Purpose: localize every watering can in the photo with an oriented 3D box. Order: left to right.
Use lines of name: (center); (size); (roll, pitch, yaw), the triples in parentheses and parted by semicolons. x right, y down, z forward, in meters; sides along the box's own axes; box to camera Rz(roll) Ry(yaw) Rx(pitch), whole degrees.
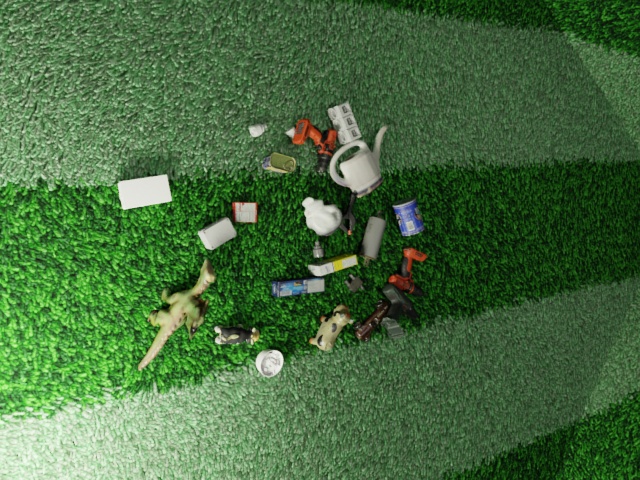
watering can: (0.192, -0.315, 2.111); (0.352, 0.104, 0.222); (-35, 106, -25)

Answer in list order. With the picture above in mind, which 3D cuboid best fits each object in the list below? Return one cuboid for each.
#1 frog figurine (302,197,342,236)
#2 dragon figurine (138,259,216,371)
frog figurine: (0.006, -0.100, 1.995); (0.137, 0.125, 0.157); (-27, 114, 12)
dragon figurine: (-0.451, 0.254, 1.667); (0.121, 0.242, 0.415); (31, 73, -30)
